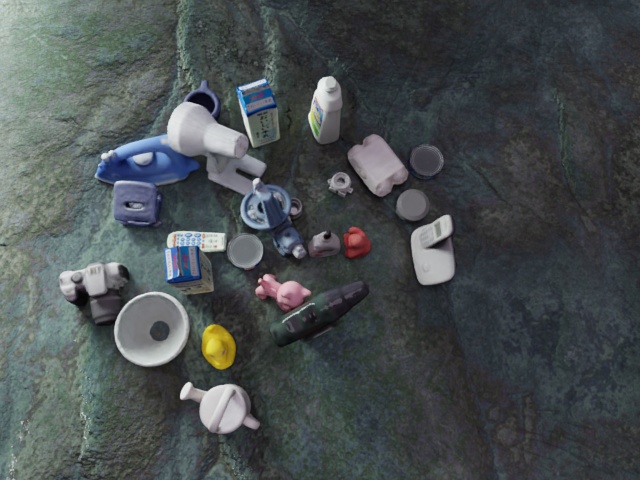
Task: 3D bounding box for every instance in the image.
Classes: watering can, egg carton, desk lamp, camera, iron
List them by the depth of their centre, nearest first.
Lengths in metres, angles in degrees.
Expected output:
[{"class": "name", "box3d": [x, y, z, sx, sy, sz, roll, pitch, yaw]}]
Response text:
[{"class": "watering can", "box3d": [-0.213, 0.361, 1.223, 0.173, 0.194, 0.101, 4, 76, -1]}, {"class": "camera", "box3d": [-0.512, 0.128, 1.312, 0.143, 0.101, 0.137, -13, 78, -6]}, {"class": "desk lamp", "box3d": [-0.238, -0.216, 1.348, 0.203, 0.213, 0.118, 24, 77, 3]}, {"class": "iron", "box3d": [-0.429, -0.200, 1.372, 0.258, 0.141, 0.118, -14, 78, -6]}, {"class": "egg carton", "box3d": [0.143, -0.187, 1.433, 0.107, 0.069, 0.150, -36, 81, -10]}]

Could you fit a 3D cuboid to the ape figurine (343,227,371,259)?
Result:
[{"class": "ape figurine", "box3d": [0.087, 0.007, 1.373, 0.076, 0.092, 0.078, 29, 77, 4]}]

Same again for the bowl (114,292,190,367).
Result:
[{"class": "bowl", "box3d": [-0.377, 0.207, 1.313, 0.167, 0.075, 0.167, 1, 77, -3]}]

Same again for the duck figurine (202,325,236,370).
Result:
[{"class": "duck figurine", "box3d": [-0.235, 0.243, 1.305, 0.077, 0.086, 0.104, -19, 78, -7]}]

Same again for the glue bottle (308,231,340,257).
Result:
[{"class": "glue bottle", "box3d": [0.012, 0.005, 1.329, 0.078, 0.173, 0.037, -11, 77, -5]}]

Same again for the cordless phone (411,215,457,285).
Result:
[{"class": "cordless phone", "box3d": [0.277, 0.023, 1.331, 0.094, 0.185, 0.147, -8, 77, -4]}]

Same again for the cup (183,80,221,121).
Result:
[{"class": "cup", "box3d": [-0.288, -0.330, 1.433, 0.091, 0.095, 0.118, 3, 77, -2]}]

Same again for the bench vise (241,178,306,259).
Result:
[{"class": "bench vise", "box3d": [-0.095, -0.061, 1.315, 0.207, 0.220, 0.121, 35, 78, 6]}]

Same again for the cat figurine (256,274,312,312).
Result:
[{"class": "cat figurine", "box3d": [-0.087, 0.120, 1.325, 0.127, 0.118, 0.067, 25, 77, 3]}]

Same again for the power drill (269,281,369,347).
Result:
[{"class": "power drill", "box3d": [-0.003, 0.165, 1.272, 0.230, 0.208, 0.075, -28, 79, -9]}]

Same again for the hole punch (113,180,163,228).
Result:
[{"class": "hole punch", "box3d": [-0.435, -0.085, 1.370, 0.108, 0.091, 0.101, 4, 76, -1]}]
